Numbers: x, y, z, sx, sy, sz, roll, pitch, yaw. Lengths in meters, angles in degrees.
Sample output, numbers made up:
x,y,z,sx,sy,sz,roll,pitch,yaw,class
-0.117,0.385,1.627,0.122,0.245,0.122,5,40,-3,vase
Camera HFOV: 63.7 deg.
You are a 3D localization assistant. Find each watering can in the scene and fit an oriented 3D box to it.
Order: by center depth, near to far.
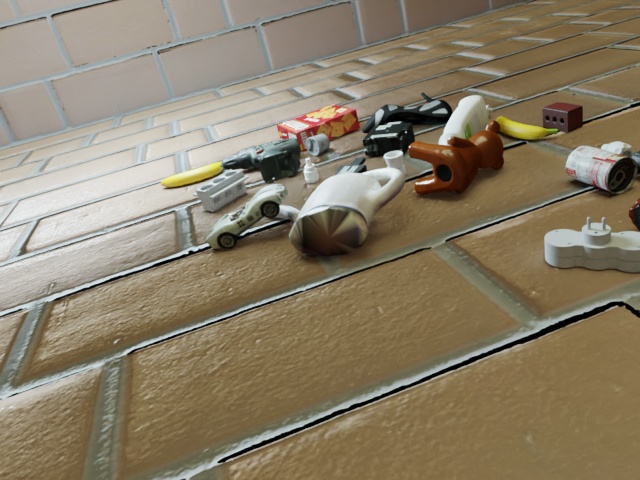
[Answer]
x,y,z,sx,sy,sz,roll,pitch,yaw,class
0.003,-0.051,1.013,0.345,0.102,0.229,-17,26,29,watering can
